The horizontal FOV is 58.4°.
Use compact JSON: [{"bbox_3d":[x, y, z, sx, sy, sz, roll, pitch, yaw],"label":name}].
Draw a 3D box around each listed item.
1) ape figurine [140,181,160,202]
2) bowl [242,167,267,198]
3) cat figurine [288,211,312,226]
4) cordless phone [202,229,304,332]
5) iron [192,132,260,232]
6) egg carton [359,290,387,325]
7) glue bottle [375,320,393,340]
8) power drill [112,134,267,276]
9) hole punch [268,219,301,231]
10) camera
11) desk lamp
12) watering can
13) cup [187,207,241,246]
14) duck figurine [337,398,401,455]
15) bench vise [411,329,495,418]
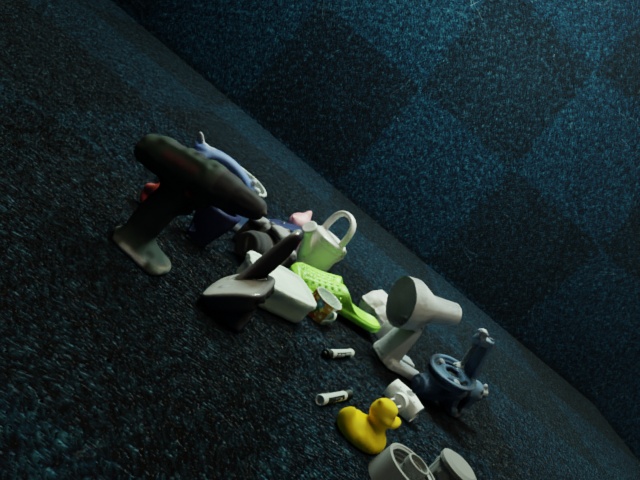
[{"bbox_3d":[-0.299,-0.089,1.102,0.078,0.092,0.076,38,12,-11],"label":"ape figurine"},{"bbox_3d":[-0.230,-0.147,1.554,0.168,0.074,0.167,39,12,-10],"label":"bowl"},{"bbox_3d":[-0.049,-0.023,1.564,0.128,0.117,0.067,34,14,-30],"label":"cat figurine"},{"bbox_3d":[-0.105,0.053,0.975,0.094,0.185,0.147,40,12,-3],"label":"cordless phone"},{"bbox_3d":[-0.228,-0.130,1.342,0.259,0.141,0.118,36,13,-23],"label":"iron"},{"bbox_3d":[0.167,0.192,1.579,0.107,0.069,0.151,44,13,16],"label":"egg carton"},{"bbox_3d":[0.219,0.197,1.477,0.037,0.173,0.078,48,14,31],"label":"glue bottle"},{"bbox_3d":[-0.224,-0.049,0.916,0.229,0.208,0.076,42,12,4],"label":"power drill"},{"bbox_3d":[-0.100,-0.022,1.470,0.101,0.091,0.109,42,12,7],"label":"hole punch"},{"bbox_3d":[-0.130,0.001,1.276,0.143,0.100,0.137,46,13,24],"label":"camera"},{"bbox_3d":[0.221,0.207,1.354,0.204,0.213,0.117,33,14,-30],"label":"desk lamp"},{"bbox_3d":[0.015,0.007,1.473,0.100,0.194,0.173,45,13,20],"label":"watering can"},{"bbox_3d":[-0.231,-0.043,1.141,0.118,0.095,0.091,38,12,-12],"label":"cup"},{"bbox_3d":[0.087,0.295,0.943,0.105,0.086,0.077,35,13,-25],"label":"duck figurine"},{"bbox_3d":[0.342,0.305,1.359,0.208,0.219,0.121,26,19,-50],"label":"bench vise"}]
